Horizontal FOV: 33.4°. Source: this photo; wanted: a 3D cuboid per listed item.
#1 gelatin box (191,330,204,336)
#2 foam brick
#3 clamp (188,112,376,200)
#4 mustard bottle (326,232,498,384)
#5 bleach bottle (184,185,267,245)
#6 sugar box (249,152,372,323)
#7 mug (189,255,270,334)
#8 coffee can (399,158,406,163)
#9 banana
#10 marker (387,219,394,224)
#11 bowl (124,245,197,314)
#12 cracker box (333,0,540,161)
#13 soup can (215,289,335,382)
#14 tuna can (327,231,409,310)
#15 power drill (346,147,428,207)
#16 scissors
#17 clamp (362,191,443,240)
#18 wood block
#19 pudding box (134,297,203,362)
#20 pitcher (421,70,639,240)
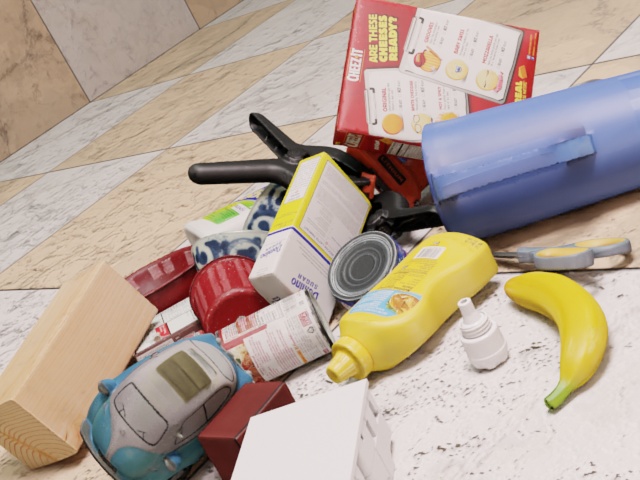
[{"bbox_3d":[-0.155,0.139,1.145,0.089,0.030,0.073,-28,20,-1],"label":"gelatin box"},{"bbox_3d":[-0.057,0.167,0.924,0.051,0.053,0.078,-9,26,41],"label":"foam brick"},{"bbox_3d":[-0.038,-0.084,1.248,0.210,0.036,0.164,21,39,24],"label":"clamp"},{"bbox_3d":[0.074,0.067,0.987,0.191,0.058,0.096,-40,24,-30],"label":"mustard bottle"},{"bbox_3d":[-0.052,-0.048,1.425,0.250,0.068,0.103,-32,21,-17],"label":"bleach bottle"},{"bbox_3d":[-0.008,0.001,1.137,0.048,0.093,0.176,-16,39,42],"label":"sugar box"},{"bbox_3d":[-0.077,0.071,1.141,0.117,0.093,0.081,-11,23,-10],"label":"mug"},{"bbox_3d":[0.118,-0.150,1.393,0.102,0.103,0.140,-33,20,-14],"label":"coffee can"},{"bbox_3d":[0.195,0.064,0.872,0.070,0.037,0.197,-24,21,10],"label":"banana"},{"bbox_3d":[0.077,-0.032,1.279,0.020,0.020,0.121,-33,21,-14],"label":"marker"},{"bbox_3d":[-0.198,0.068,1.325,0.162,0.055,0.162,-27,14,7],"label":"bowl"},{"bbox_3d":[0.131,-0.173,1.216,0.213,0.164,0.072,10,-13,-3],"label":"cracker box"},{"bbox_3d":[-0.043,0.098,1.048,0.102,0.068,0.068,-26,20,3],"label":"soup can"},{"bbox_3d":[0.050,0.034,1.086,0.086,0.033,0.086,-23,45,25],"label":"tuna can"},{"bbox_3d":[0.123,-0.142,1.280,0.187,0.184,0.057,-42,6,-13],"label":"power drill"},{"bbox_3d":[0.215,0.011,0.998,0.096,0.016,0.202,-11,5,-11],"label":"scissors"},{"bbox_3d":[0.066,-0.006,1.187,0.120,0.039,0.172,-40,19,-6],"label":"clamp"},{"bbox_3d":[-0.272,0.133,1.159,0.090,0.090,0.206,-26,27,39],"label":"wood block"},{"bbox_3d":[-0.161,0.105,1.227,0.113,0.039,0.090,-28,19,-6],"label":"pudding box"},{"bbox_3d":[0.228,-0.084,1.056,0.243,0.145,0.149,-16,45,21],"label":"pitcher"}]
